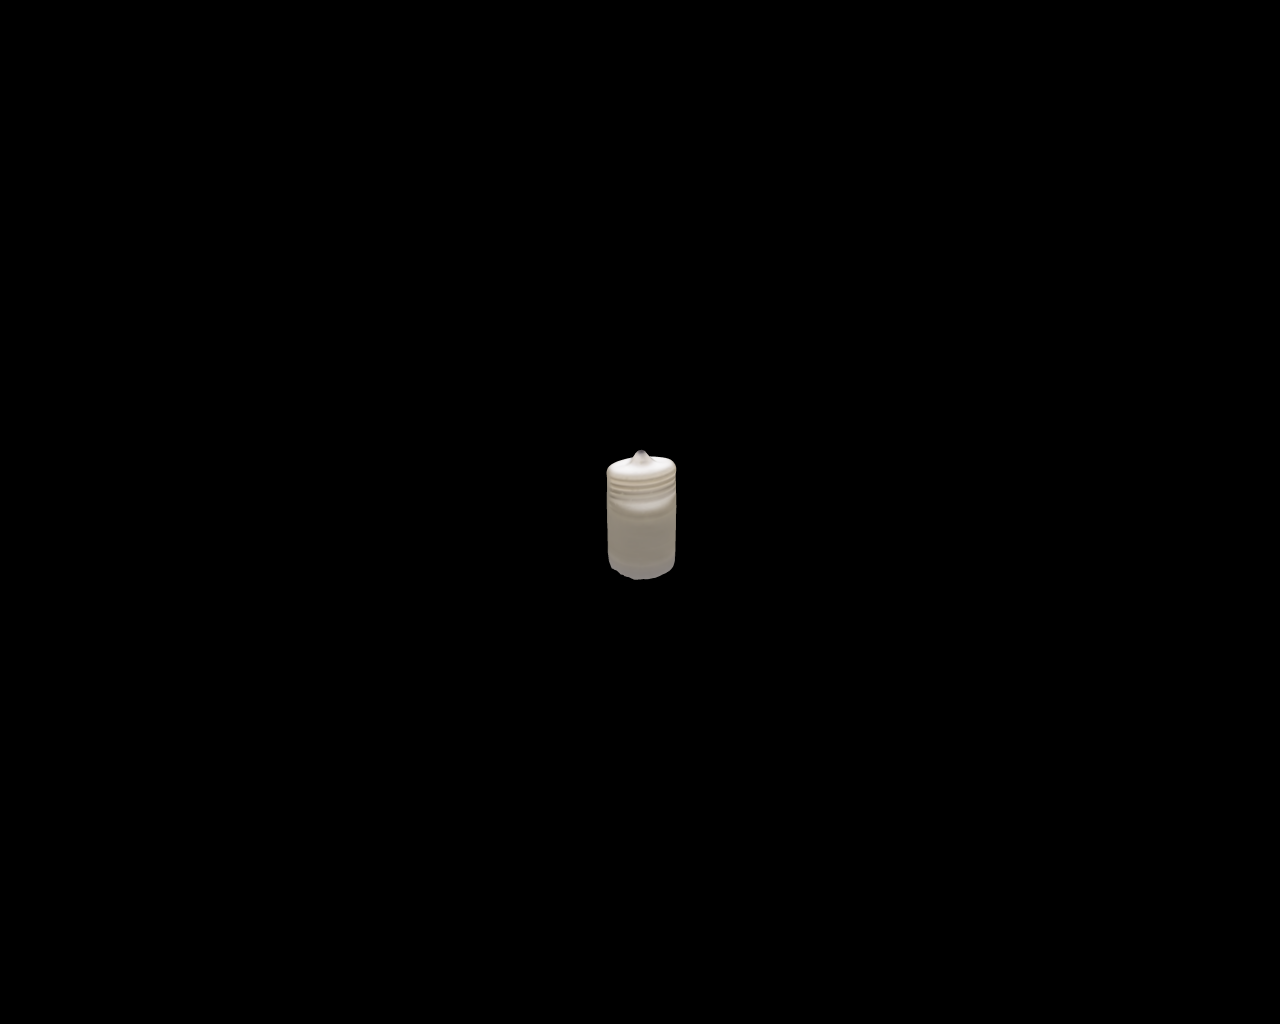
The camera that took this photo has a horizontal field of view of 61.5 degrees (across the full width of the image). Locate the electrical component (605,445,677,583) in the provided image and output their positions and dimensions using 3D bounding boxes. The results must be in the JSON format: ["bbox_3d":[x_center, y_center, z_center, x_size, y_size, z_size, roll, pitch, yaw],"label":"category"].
[{"bbox_3d":[0.001,-0.003,0.650,0.043,0.080,0.043,0,31,0],"label":"electrical component"}]
